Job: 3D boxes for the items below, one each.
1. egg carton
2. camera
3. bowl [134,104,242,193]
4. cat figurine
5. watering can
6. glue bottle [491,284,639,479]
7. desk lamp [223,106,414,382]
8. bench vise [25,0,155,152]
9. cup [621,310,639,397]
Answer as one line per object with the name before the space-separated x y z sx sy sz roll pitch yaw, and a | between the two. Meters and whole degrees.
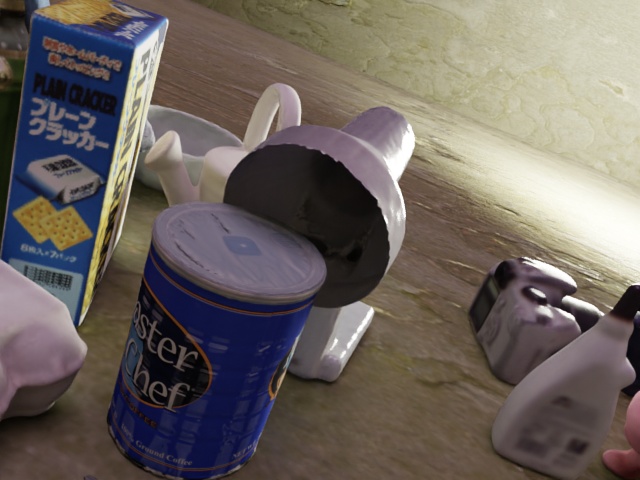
egg carton | -0.220 0.055 0.331 0.150 0.069 0.107 28 24 16
camera | 0.248 0.087 0.617 0.137 0.101 0.143 19 23 -6
bowl | -0.179 -0.101 0.695 0.167 0.075 0.167 18 24 -8
cat figurine | 0.297 0.167 0.466 0.128 0.118 0.067 20 23 -3
watering can | -0.068 -0.050 0.529 0.173 0.194 0.100 -2 32 -42
glue bottle | 0.203 0.108 0.445 0.078 0.173 0.037 21 23 1
desk lamp | 0.004 0.002 0.453 0.117 0.213 0.203 26 24 10
bench vise | -0.258 -0.137 0.523 0.121 0.220 0.208 35 27 29
cup | 0.345 0.123 0.629 0.118 0.095 0.091 12 25 -21
